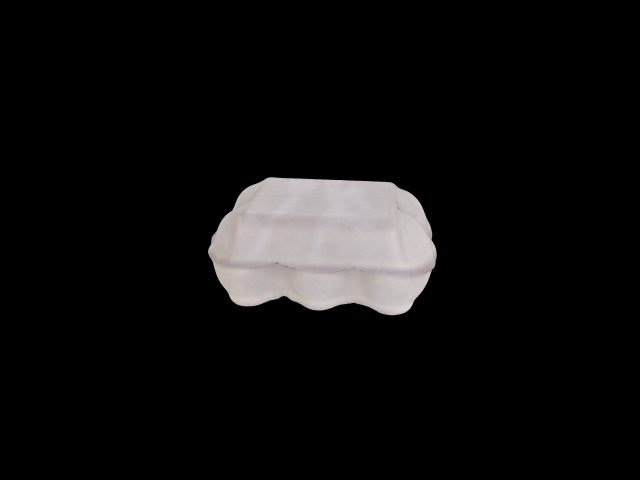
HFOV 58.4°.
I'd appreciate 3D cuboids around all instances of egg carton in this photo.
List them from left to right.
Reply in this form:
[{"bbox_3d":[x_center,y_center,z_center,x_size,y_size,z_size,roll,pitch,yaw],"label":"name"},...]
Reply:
[{"bbox_3d":[0.004,0.001,0.400,0.150,0.069,0.107,2,24,5],"label":"egg carton"}]
